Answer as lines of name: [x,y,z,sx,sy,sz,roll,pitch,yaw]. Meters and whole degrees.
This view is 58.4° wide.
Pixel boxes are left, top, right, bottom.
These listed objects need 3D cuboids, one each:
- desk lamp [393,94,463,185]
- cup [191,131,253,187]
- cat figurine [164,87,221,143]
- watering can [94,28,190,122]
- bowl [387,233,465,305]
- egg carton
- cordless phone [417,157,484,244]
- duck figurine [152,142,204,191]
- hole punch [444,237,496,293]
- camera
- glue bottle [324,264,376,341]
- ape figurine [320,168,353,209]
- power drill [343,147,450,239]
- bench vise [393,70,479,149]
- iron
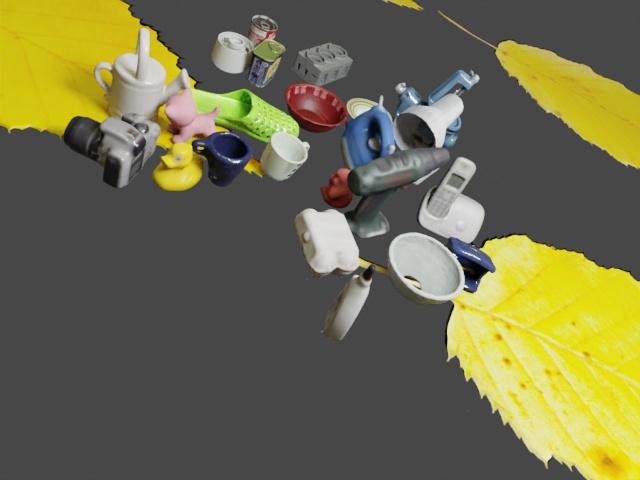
desk lamp: [0.245,-0.241,1.355,0.118,0.213,0.204,42,44,13]
cup: [-0.200,-0.154,1.126,0.118,0.095,0.091,6,48,-23]
cat figurine: [-0.264,-0.255,1.170,0.128,0.117,0.067,-6,53,-31]
watering can: [-0.350,-0.326,1.135,0.173,0.194,0.100,-13,57,-35]
bowl: [0.198,0.070,1.142,0.168,0.074,0.167,15,45,-15]
egg carton: [0.010,0.004,1.109,0.107,0.069,0.150,-1,51,-28]
cordless phone: [0.312,-0.089,1.270,0.148,0.185,0.094,21,44,-8]
duck figurine: [-0.265,-0.149,1.094,0.105,0.086,0.077,-27,66,-42]
hole punch: [0.313,0.038,1.221,0.108,0.091,0.101,27,43,-2]
camera: [-0.386,-0.190,1.058,0.137,0.100,0.143,26,43,-4]
glue bottle: [0.055,0.096,0.971,0.037,0.173,0.078,21,44,-8]
ape figurine: [0.042,-0.116,1.220,0.076,0.092,0.078,35,43,7]
power drill: [0.139,-0.102,1.173,0.230,0.208,0.075,-13,57,-36]
bench vise: [0.299,-0.360,1.490,0.208,0.219,0.121,18,44,-12]
iron: [0.134,-0.210,1.321,0.119,0.141,0.258,8,47,-21]
